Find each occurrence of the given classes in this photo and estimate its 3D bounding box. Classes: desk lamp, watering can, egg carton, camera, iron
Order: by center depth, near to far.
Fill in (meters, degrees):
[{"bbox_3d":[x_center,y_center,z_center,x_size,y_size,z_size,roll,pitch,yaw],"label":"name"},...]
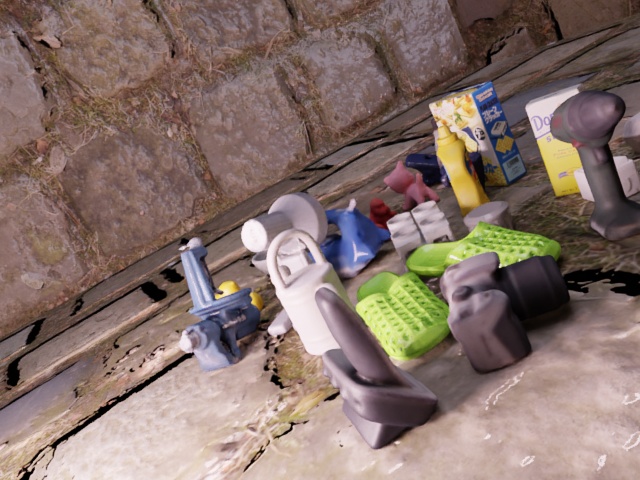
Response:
[{"bbox_3d":[0.221,0.066,0.686,0.136,0.101,0.143,-23,15,17],"label":"camera"},{"bbox_3d":[-0.023,0.075,0.905,0.172,0.194,0.101,-14,19,42],"label":"watering can"},{"bbox_3d":[0.614,-0.202,0.995,0.107,0.069,0.150,-32,15,-18],"label":"egg carton"},{"bbox_3d":[-0.053,0.033,1.069,0.117,0.214,0.203,-18,17,31],"label":"desk lamp"},{"bbox_3d":[0.011,0.004,1.203,0.257,0.141,0.119,-16,18,37],"label":"iron"}]

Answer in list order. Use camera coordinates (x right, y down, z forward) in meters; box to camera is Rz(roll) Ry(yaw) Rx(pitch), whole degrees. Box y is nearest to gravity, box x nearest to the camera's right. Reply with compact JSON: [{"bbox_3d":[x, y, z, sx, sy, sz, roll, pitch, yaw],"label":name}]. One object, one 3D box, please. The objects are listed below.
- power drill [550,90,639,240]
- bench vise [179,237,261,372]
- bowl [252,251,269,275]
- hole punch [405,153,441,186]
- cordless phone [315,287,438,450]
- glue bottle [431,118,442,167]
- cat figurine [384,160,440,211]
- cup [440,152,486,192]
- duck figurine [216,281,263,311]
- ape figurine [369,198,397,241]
[{"bbox_3d":[0.390,-0.112,0.792,0.075,0.208,0.229,-24,14,11],"label":"power drill"},{"bbox_3d":[-0.194,0.110,1.037,0.121,0.220,0.207,-25,14,7],"label":"bench vise"},{"bbox_3d":[-0.074,0.040,1.365,0.167,0.075,0.167,-25,14,7],"label":"bowl"},{"bbox_3d":[0.288,-0.199,1.529,0.101,0.091,0.109,-21,16,23],"label":"hole punch"},{"bbox_3d":[0.041,0.121,0.643,0.094,0.185,0.147,-31,15,-15],"label":"cordless phone"},{"bbox_3d":[0.306,-0.213,1.378,0.037,0.173,0.078,-32,15,-19],"label":"glue bottle"},{"bbox_3d":[0.213,-0.134,1.379,0.067,0.118,0.127,-32,15,-19],"label":"cat figurine"},{"bbox_3d":[0.306,-0.122,1.214,0.118,0.095,0.091,-37,17,-35],"label":"cup"},{"bbox_3d":[-0.179,0.126,1.227,0.104,0.086,0.077,-20,16,25],"label":"duck figurine"},{"bbox_3d":[0.137,-0.049,1.266,0.078,0.092,0.076,-32,15,-20],"label":"ape figurine"}]
